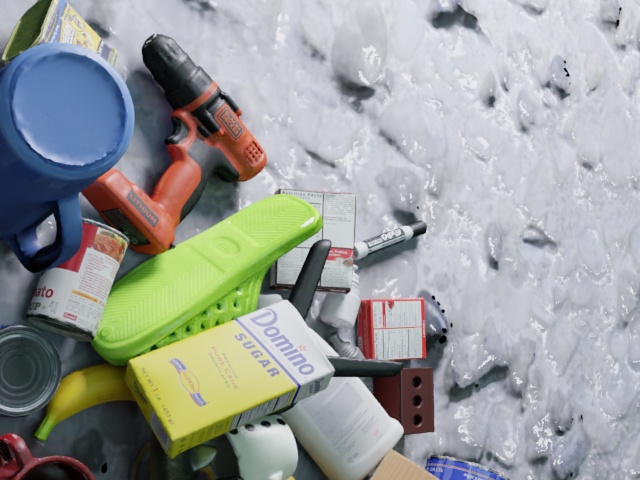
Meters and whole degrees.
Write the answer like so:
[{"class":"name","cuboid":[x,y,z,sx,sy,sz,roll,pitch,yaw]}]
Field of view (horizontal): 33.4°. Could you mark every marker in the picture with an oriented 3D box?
[{"class":"marker","cuboid":[0.084,-0.001,1.281,0.120,0.020,0.020,-20,97,-37]}]

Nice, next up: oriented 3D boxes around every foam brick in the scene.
[{"class":"foam brick","cuboid":[0.098,0.188,1.249,0.052,0.051,0.078,3,83,-37]}]

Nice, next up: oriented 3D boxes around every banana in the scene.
[{"class":"banana","cuboid":[-0.186,0.154,1.049,0.197,0.037,0.070,2,103,-36]}]

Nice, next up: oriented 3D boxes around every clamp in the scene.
[{"class":"clamp","cuboid":[-0.022,0.123,1.098,0.209,0.036,0.164,-40,97,-17]}]

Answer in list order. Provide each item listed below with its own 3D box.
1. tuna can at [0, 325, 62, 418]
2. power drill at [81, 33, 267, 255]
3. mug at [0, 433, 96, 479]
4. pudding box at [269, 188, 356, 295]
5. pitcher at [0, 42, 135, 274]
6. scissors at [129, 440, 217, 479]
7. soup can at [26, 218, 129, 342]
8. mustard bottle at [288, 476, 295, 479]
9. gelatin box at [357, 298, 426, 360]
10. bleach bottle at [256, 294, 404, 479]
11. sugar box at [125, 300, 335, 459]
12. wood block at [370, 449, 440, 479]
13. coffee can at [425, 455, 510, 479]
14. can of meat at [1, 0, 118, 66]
[{"class":"tuna can","cuboid":[-0.282,0.120,0.978,0.085,0.034,0.086,5,81,-37]},{"class":"power drill","cuboid":[-0.156,-0.092,1.084,0.184,0.057,0.187,50,58,-22]},{"class":"mug","cuboid":[-0.259,0.227,0.953,0.093,0.082,0.117,-31,103,-36]},{"class":"pudding box","cuboid":[-0.008,0.001,1.179,0.090,0.039,0.113,4,79,-9]},{"class":"pitcher","cuboid":[-0.243,-0.071,0.897,0.149,0.243,0.145,30,68,-24]},{"class":"scissors","cuboid":[-0.150,0.296,1.043,0.096,0.016,0.202,4,73,-14]},{"class":"soup can","cuboid":[-0.228,0.038,1.008,0.068,0.069,0.102,28,69,-32]},{"class":"mustard bottle","cuboid":[-0.089,0.320,1.084,0.191,0.058,0.096,-26,83,-36]},{"class":"gelatin box","cuboid":[0.084,0.106,1.262,0.089,0.030,0.073,1,85,-38]},{"class":"bleach bottle","cuboid":[-0.015,0.145,1.161,0.102,0.068,0.250,-43,108,-27]},{"class":"sugar box","cuboid":[-0.084,0.127,1.005,0.176,0.048,0.093,-22,63,-26]},{"class":"wood block","cuboid":[0.058,0.341,1.138,0.091,0.090,0.206,30,70,17]},{"class":"coffee can","cuboid":[0.156,0.335,1.243,0.102,0.103,0.140,30,67,-31]},{"class":"can of meat","cuboid":[-0.244,-0.172,1.001,0.084,0.058,0.102,48,29,-34]}]
